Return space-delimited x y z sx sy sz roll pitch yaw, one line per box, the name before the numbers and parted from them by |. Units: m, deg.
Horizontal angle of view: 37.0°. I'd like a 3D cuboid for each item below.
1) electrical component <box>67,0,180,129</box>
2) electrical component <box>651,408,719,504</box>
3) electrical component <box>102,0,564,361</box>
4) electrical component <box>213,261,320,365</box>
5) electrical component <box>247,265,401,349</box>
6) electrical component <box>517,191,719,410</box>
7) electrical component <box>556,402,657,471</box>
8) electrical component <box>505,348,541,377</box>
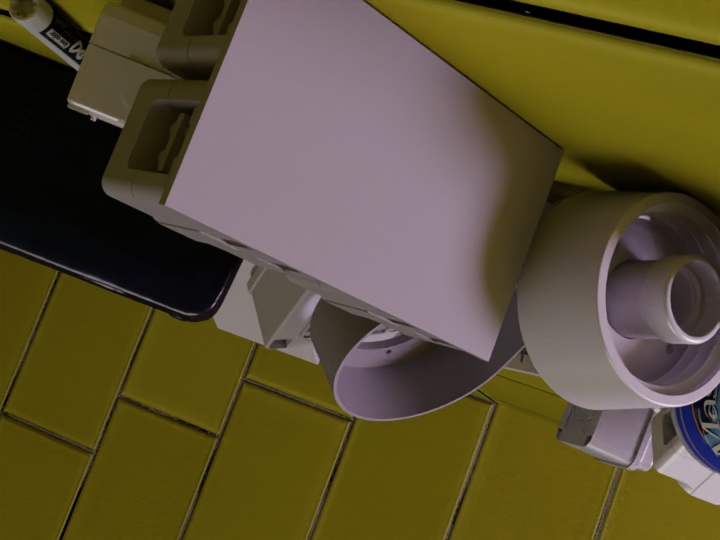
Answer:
electrical component | -0.103 -0.096 0.546 0.062 0.061 0.096 21 -179 -7
electrical component | 0.302 0.123 0.772 0.186 0.105 0.060 22 132 -8
electrical component | -0.005 -0.043 0.461 0.186 0.105 0.060 27 170 -40
electrical component | -0.084 -0.006 0.922 0.105 0.060 0.186 18 150 20
electrical component | 0.000 0.000 0.664 0.109 0.056 0.108 -2 151 -28
electrical component | 0.135 0.014 0.506 0.108 0.108 0.060 25 166 -29
electrical component | 0.219 0.104 0.890 0.057 0.113 0.078 24 172 -9
electrical component | 0.148 0.054 0.869 0.089 0.061 0.150 13 176 0
